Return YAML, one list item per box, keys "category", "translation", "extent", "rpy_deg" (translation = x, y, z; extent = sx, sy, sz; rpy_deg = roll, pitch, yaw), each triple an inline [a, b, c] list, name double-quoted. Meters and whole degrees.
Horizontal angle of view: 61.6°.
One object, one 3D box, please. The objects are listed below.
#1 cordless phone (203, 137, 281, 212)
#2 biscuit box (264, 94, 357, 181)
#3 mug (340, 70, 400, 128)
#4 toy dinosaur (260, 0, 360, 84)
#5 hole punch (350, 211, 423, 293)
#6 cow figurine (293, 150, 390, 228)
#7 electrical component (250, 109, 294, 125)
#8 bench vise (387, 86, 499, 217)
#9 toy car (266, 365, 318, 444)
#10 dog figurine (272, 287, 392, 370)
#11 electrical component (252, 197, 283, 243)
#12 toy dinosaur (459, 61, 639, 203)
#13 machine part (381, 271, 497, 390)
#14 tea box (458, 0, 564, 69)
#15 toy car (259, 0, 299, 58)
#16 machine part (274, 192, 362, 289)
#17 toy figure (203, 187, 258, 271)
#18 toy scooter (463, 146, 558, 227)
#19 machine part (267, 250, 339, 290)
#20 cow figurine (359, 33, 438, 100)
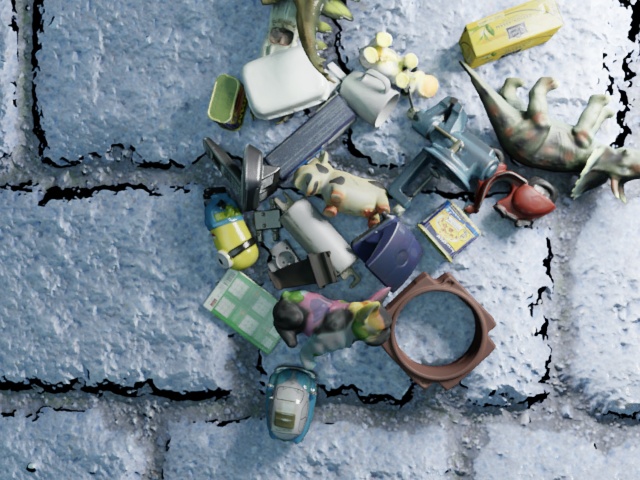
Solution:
- category: "cordless phone"
  translation: [-0.172, -0.158, 1.082]
  extent: [0.089, 0.146, 0.184]
  rpy_deg: [-40, 81, -19]
- category: "biscuit box"
  translation: [-0.020, -0.206, 1.103]
  extent: [0.203, 0.059, 0.063]
  rpy_deg: [-39, 88, 5]
- category: "mug"
  translation: [0.094, -0.292, 1.067]
  extent: [0.107, 0.109, 0.081]
  rpy_deg: [36, 69, 13]
- category: "toy dinosaur"
  translation: [-0.014, -0.504, 1.032]
  extent: [0.199, 0.105, 0.471]
  rpy_deg: [7, 71, -3]
- category: "hole punch"
  translation: [0.139, 0.027, 1.052]
  extent: [0.116, 0.092, 0.142]
  rpy_deg: [-38, 126, 11]
- category: "cow figurine"
  translation: [0.042, -0.106, 1.078]
  extent: [0.195, 0.127, 0.085]
  rpy_deg: [15, 135, -8]
- category: "electrical component"
  translation: [-0.103, -0.284, 1.120]
  extent: [0.102, 0.045, 0.078]
  rpy_deg: [9, 64, 3]
- category: "bench vise"
  translation: [0.212, -0.154, 1.045]
  extent: [0.224, 0.128, 0.240]
  rpy_deg: [44, 97, 16]
- category: "toy car"
  translation: [-0.067, 0.346, 1.103]
  extent: [0.109, 0.103, 0.161]
  rpy_deg: [10, 91, 7]
- category: "dog figurine"
  translation: [0.033, 0.143, 1.047]
  extent: [0.219, 0.108, 0.191]
  rpy_deg: [-38, 87, 29]
- category: "electrical component"
  translation: [-0.112, -0.042, 1.136]
  extent: [0.063, 0.021, 0.094]
  rpy_deg: [-4, 92, 7]
- category: "toy dinosaur"
  translation: [0.434, -0.199, 1.032]
  extent: [0.405, 0.131, 0.192]
  rpy_deg: [20, 93, 11]
- category: "machine part"
  translation: [0.231, 0.180, 1.074]
  extent: [0.201, 0.087, 0.201]
  rpy_deg: [-44, 86, 6]
- category: "tea box"
  translation: [0.364, -0.398, 1.037]
  extent: [0.170, 0.098, 0.068]
  rpy_deg: [-20, 89, 8]
- category: "toy car"
  translation: [-0.074, -0.425, 1.104]
  extent: [0.074, 0.056, 0.201]
  rpy_deg: [15, 94, 6]
- category: "machine part"
  translation: [-0.002, -0.003, 1.099]
  extent: [0.079, 0.079, 0.243]
  rpy_deg: [-43, 87, 6]
- category: "toy figure"
  translation: [-0.189, -0.023, 1.117]
  extent: [0.089, 0.082, 0.180]
  rpy_deg: [-16, 87, 8]
- category: "toy scooter"
  translation: [0.363, -0.085, 1.058]
  extent: [0.184, 0.075, 0.135]
  rpy_deg: [36, 95, 7]
- category: "machine part"
  translation: [-0.035, 0.067, 1.069]
  extent: [0.139, 0.039, 0.084]
  rpy_deg: [-12, 108, 18]
- category: "cow figurine"
  translation: [0.153, -0.334, 1.073]
  extent: [0.167, 0.098, 0.068]
  rpy_deg: [34, 89, -14]
